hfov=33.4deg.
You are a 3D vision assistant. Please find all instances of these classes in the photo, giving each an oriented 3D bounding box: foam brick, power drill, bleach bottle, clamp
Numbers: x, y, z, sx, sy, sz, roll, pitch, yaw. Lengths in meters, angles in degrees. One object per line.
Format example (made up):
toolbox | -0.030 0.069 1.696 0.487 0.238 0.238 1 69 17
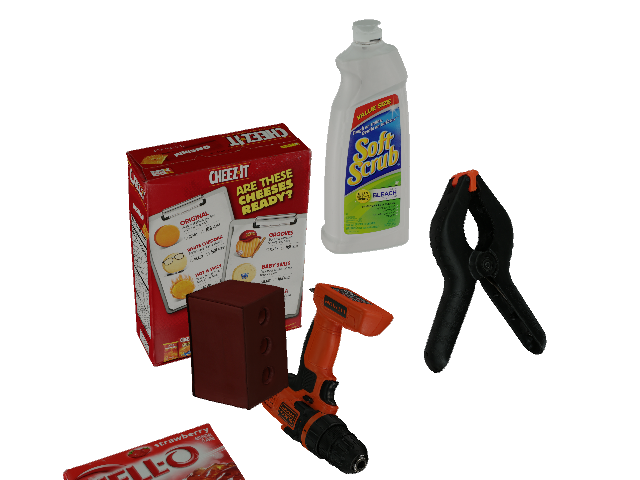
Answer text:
foam brick | -0.059 0.072 0.764 0.051 0.078 0.052 7 17 33
power drill | 0.016 0.157 1.249 0.057 0.188 0.185 15 10 -43
bleach bottle | 0.046 -0.113 1.167 0.102 0.251 0.068 -8 25 -9
clamp | 0.125 0.029 0.905 0.120 0.171 0.039 -16 0 -33

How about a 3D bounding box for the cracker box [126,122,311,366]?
cracker box | -0.099 0.004 1.040 0.164 0.214 0.072 -13 37 -23

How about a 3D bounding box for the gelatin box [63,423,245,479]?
gelatin box | -0.088 0.141 0.583 0.089 0.030 0.073 -15 27 -20
